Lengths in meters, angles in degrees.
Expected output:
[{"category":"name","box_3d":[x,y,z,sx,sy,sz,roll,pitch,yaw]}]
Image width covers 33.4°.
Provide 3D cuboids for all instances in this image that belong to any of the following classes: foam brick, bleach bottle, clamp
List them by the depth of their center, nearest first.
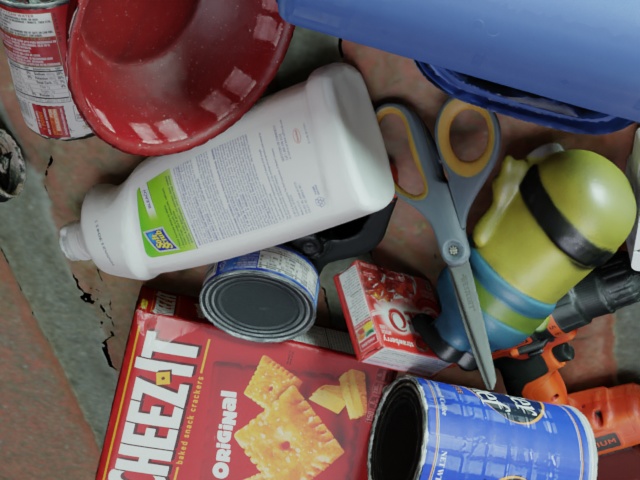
[{"category":"bleach bottle","box_3d":[-0.079,-0.036,0.734,0.251,0.068,0.102,-15,94,27]},{"category":"clamp","box_3d":[-0.005,0.001,0.788,0.172,0.039,0.120,-21,137,28]},{"category":"foam brick","box_3d":[0.239,0.181,0.925,0.078,0.053,0.051,-22,128,23]}]

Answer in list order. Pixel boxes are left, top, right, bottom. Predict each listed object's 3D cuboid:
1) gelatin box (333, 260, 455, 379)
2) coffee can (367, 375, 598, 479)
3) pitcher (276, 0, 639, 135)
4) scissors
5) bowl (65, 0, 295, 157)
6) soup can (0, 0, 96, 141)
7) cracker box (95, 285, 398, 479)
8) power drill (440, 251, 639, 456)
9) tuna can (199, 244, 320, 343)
[{"category":"gelatin box","box_3d":[0.057,0.059,0.793,0.089,0.073,0.030,17,136,-42]},{"category":"coffee can","box_3d":[0.119,0.163,0.796,0.140,0.103,0.103,13,133,-17]},{"category":"pitcher","box_3d":[0.101,-0.140,0.589,0.243,0.145,0.149,12,103,-2]},{"category":"scissors","box_3d":[0.102,-0.009,0.703,0.096,0.016,0.202,-31,86,18]},{"category":"bowl","box_3d":[-0.089,-0.132,0.624,0.161,0.055,0.162,-29,140,-28]},{"category":"soup can","box_3d":[-0.162,-0.121,0.664,0.068,0.068,0.102,1,134,4]},{"category":"cracker box","box_3d":[-0.059,0.143,0.856,0.213,0.072,0.164,13,102,-8]},{"category":"power drill","box_3d":[0.199,0.095,0.846,0.185,0.057,0.187,-21,125,27]},{"category":"tuna can","box_3d":[-0.044,0.038,0.781,0.086,0.033,0.086,5,141,4]}]
